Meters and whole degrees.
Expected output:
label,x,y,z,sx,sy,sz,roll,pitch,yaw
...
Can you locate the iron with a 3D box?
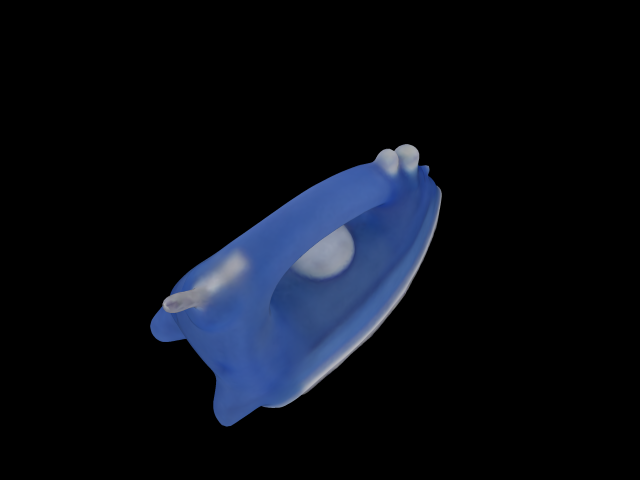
label,x,y,z,sx,sy,sz,roll,pitch,yaw
iron,0.004,0.001,0.400,0.259,0.141,0.118,-38,68,-18
